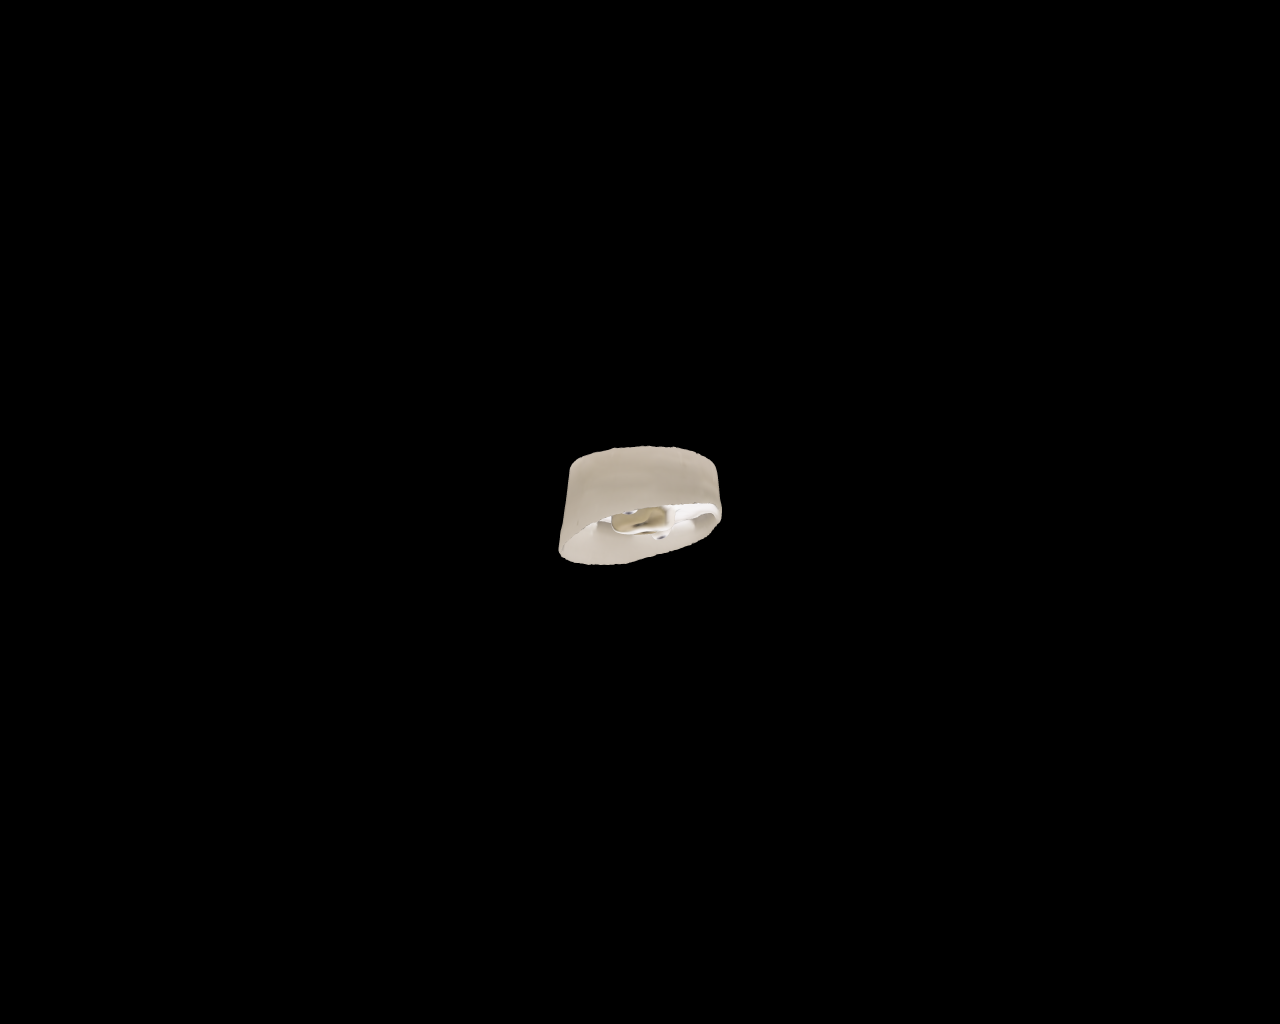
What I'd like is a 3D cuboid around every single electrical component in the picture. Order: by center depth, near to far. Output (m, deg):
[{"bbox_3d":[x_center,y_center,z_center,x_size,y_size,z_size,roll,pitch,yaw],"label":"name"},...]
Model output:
[{"bbox_3d":[0.001,-0.003,0.650,0.099,0.064,0.099,0,-16,0],"label":"electrical component"}]
